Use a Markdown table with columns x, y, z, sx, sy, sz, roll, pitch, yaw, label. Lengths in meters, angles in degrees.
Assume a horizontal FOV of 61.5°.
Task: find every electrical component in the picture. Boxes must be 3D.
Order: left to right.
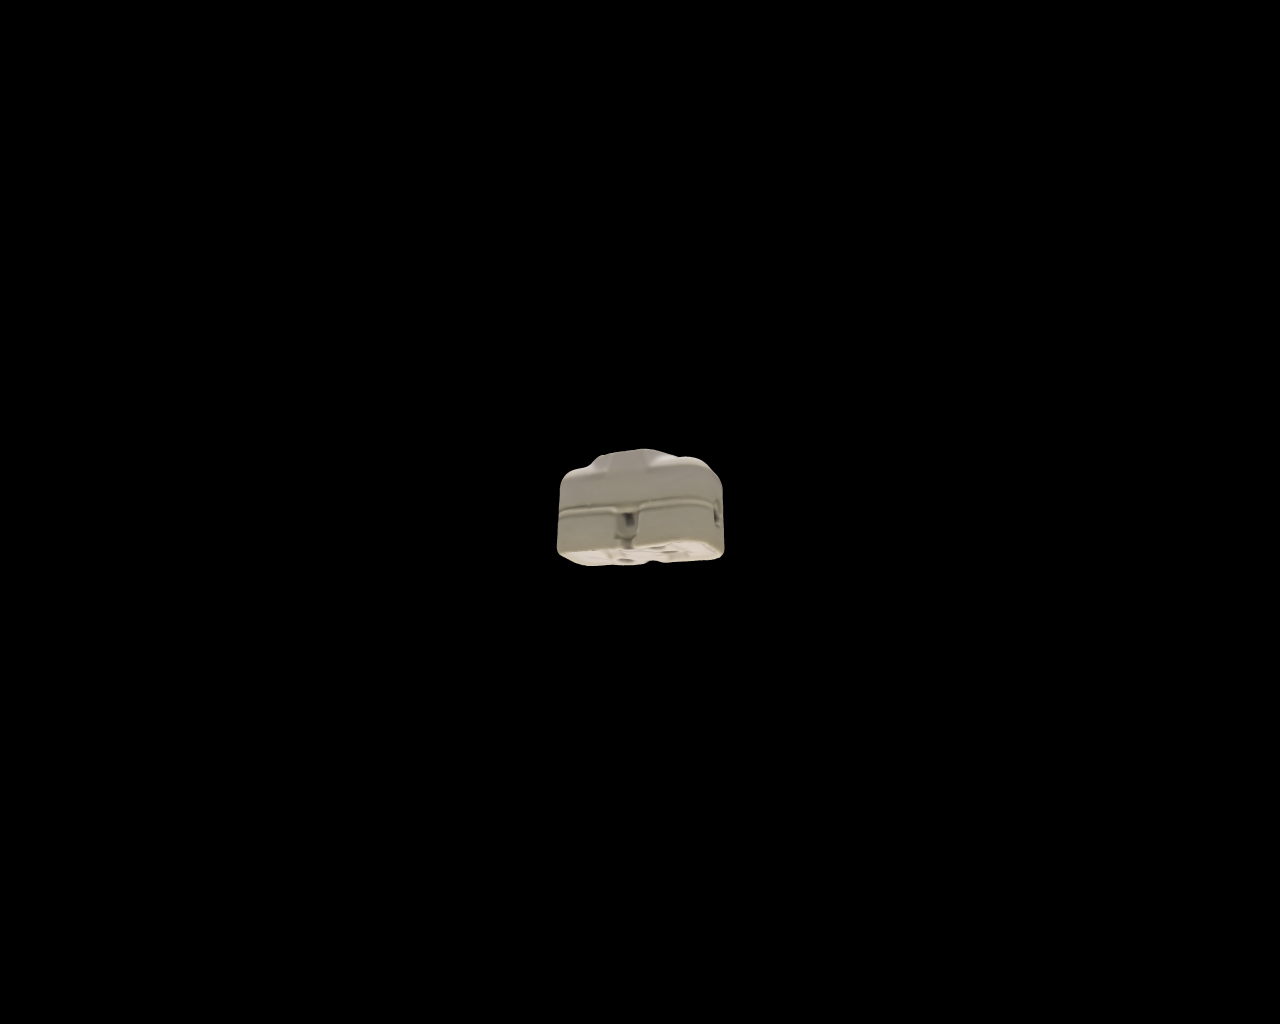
| x | y | z | sx | sy | sz | roll | pitch | yaw | label |
| --- | --- | --- | --- | --- | --- | --- | --- | --- | --- |
| 0.001 | -0.003 | 0.650 | 0.095 | 0.059 | 0.053 | -5 | -15 | 18 | electrical component |
